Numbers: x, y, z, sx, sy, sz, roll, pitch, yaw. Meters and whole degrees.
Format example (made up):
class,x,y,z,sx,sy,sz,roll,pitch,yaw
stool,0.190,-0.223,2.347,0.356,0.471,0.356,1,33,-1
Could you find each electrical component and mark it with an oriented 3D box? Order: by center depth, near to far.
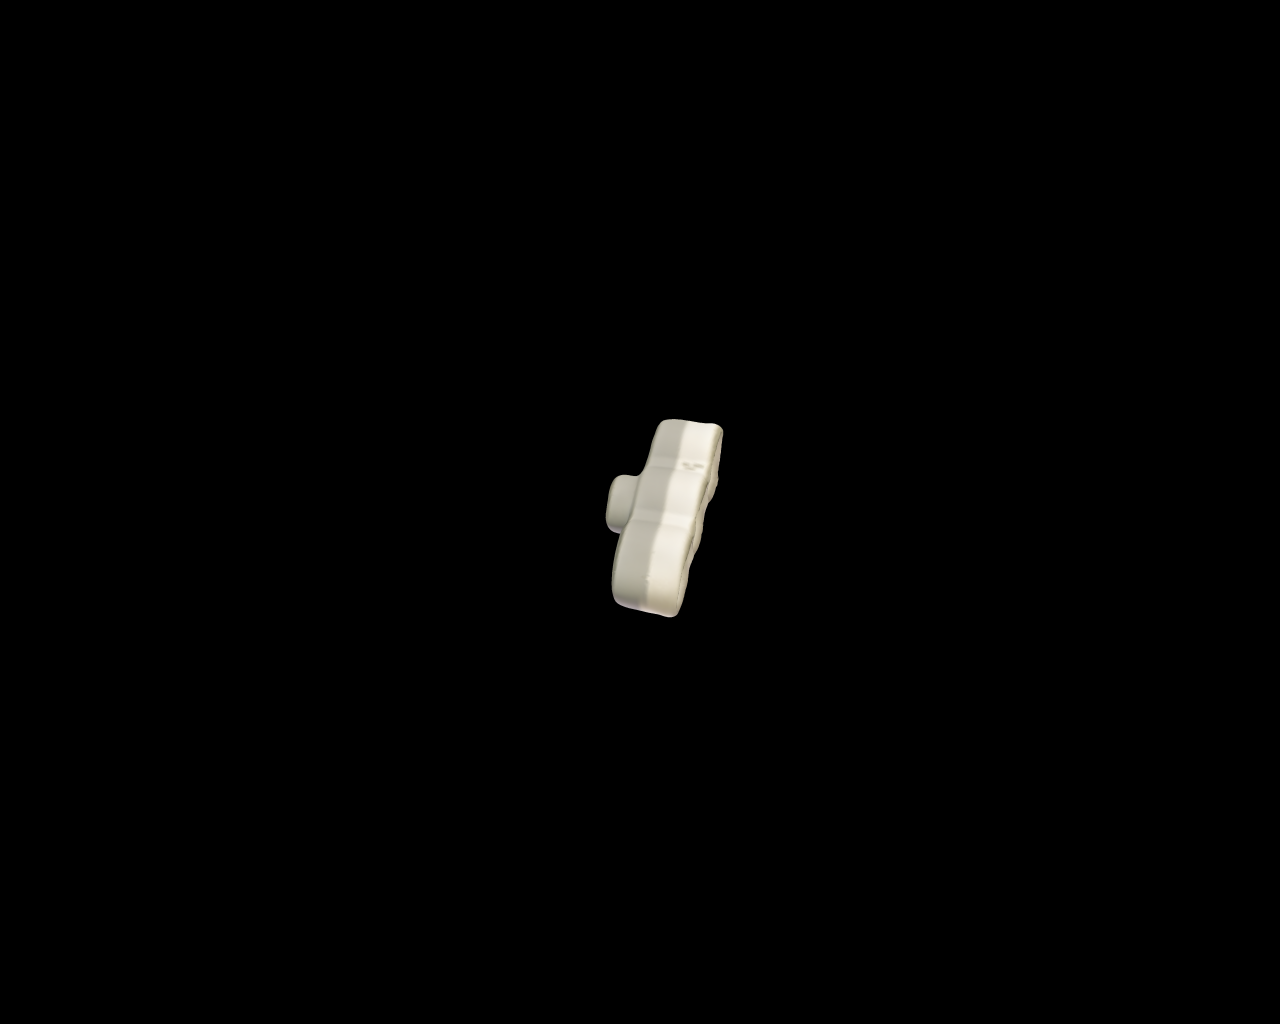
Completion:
class,x,y,z,sx,sy,sz,roll,pitch,yaw
electrical component,0.001,-0.003,0.650,0.074,0.138,0.052,11,-39,9
